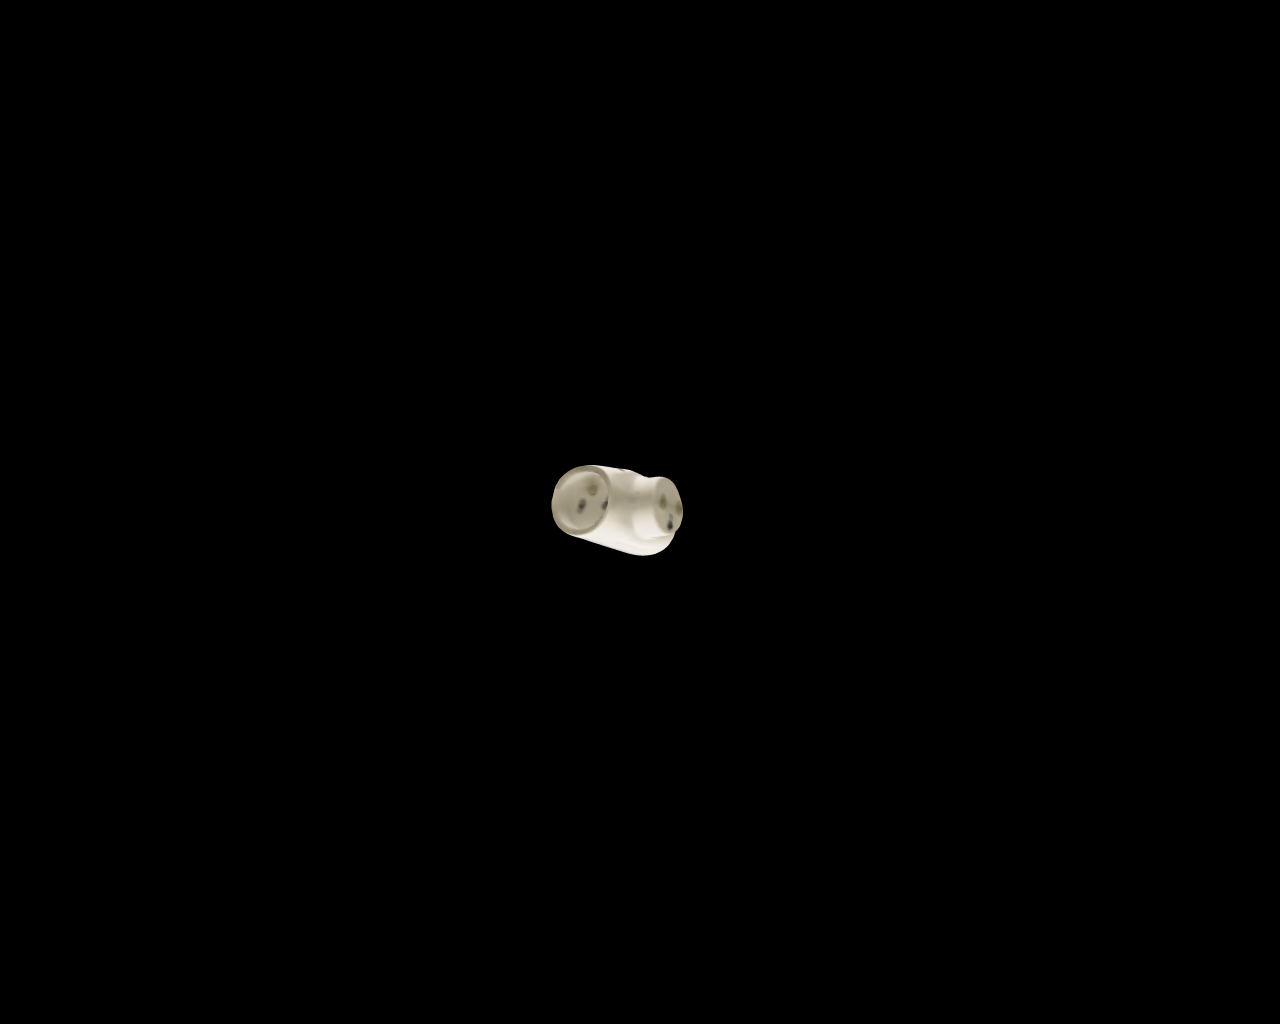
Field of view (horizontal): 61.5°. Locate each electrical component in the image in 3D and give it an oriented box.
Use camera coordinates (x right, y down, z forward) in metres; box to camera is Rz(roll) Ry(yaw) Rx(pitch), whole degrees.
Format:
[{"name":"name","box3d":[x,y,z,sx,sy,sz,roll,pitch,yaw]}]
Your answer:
[{"name":"electrical component","box3d":[0.001,-0.003,0.650,0.079,0.043,0.077,-8,-16,31]}]
